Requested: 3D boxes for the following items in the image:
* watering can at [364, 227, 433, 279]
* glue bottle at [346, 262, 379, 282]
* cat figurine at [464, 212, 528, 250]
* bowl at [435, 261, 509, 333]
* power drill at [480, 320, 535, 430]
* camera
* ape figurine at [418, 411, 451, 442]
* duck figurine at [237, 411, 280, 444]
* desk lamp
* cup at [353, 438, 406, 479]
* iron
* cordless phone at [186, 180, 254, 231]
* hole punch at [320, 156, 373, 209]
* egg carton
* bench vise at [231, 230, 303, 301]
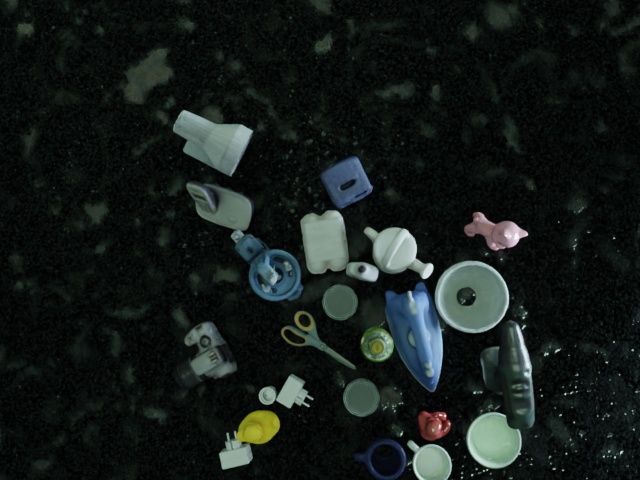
[{"bbox_3d":[0.179,0.024,1.315,0.172,0.194,0.101,13,85,6],"label":"watering can"},{"bbox_3d":[0.097,0.071,1.327,0.078,0.173,0.037,10,85,6],"label":"glue bottle"},{"bbox_3d":[0.411,-0.022,1.341,0.127,0.118,0.067,29,87,7],"label":"cat figurine"},{"bbox_3d":[0.352,0.134,1.350,0.167,0.075,0.167,0,84,5],"label":"bowl"},{"bbox_3d":[0.413,0.289,1.261,0.075,0.208,0.230,-9,83,4],"label":"power drill"},{"bbox_3d":[-0.290,0.286,1.371,0.137,0.101,0.143,-31,82,1],"label":"camera"},{"bbox_3d":[0.260,0.429,1.316,0.077,0.092,0.076,37,88,8],"label":"ape figurine"},{"bbox_3d":[-0.148,0.448,1.350,0.104,0.086,0.077,-20,82,2],"label":"duck figurine"},{"bbox_3d":[-0.252,-0.231,1.368,0.203,0.213,0.118,26,86,7],"label":"desk lamp"},{"bbox_3d":[0.136,0.495,1.317,0.117,0.095,0.092,2,84,5],"label":"cup"},{"bbox_3d":[0.230,0.230,1.315,0.118,0.141,0.258,-16,83,3],"label":"iron"},{"bbox_3d":[-0.239,-0.089,1.366,0.147,0.185,0.094,16,85,6],"label":"cordless phone"},{"bbox_3d":[0.066,-0.140,1.394,0.108,0.091,0.101,-29,82,1],"label":"hole punch"},{"bbox_3d":[0.013,0.005,1.394,0.107,0.069,0.150,-10,83,4],"label":"egg carton"},{"bbox_3d":[-0.139,0.064,1.323,0.207,0.220,0.121,27,87,7],"label":"bench vise"}]
